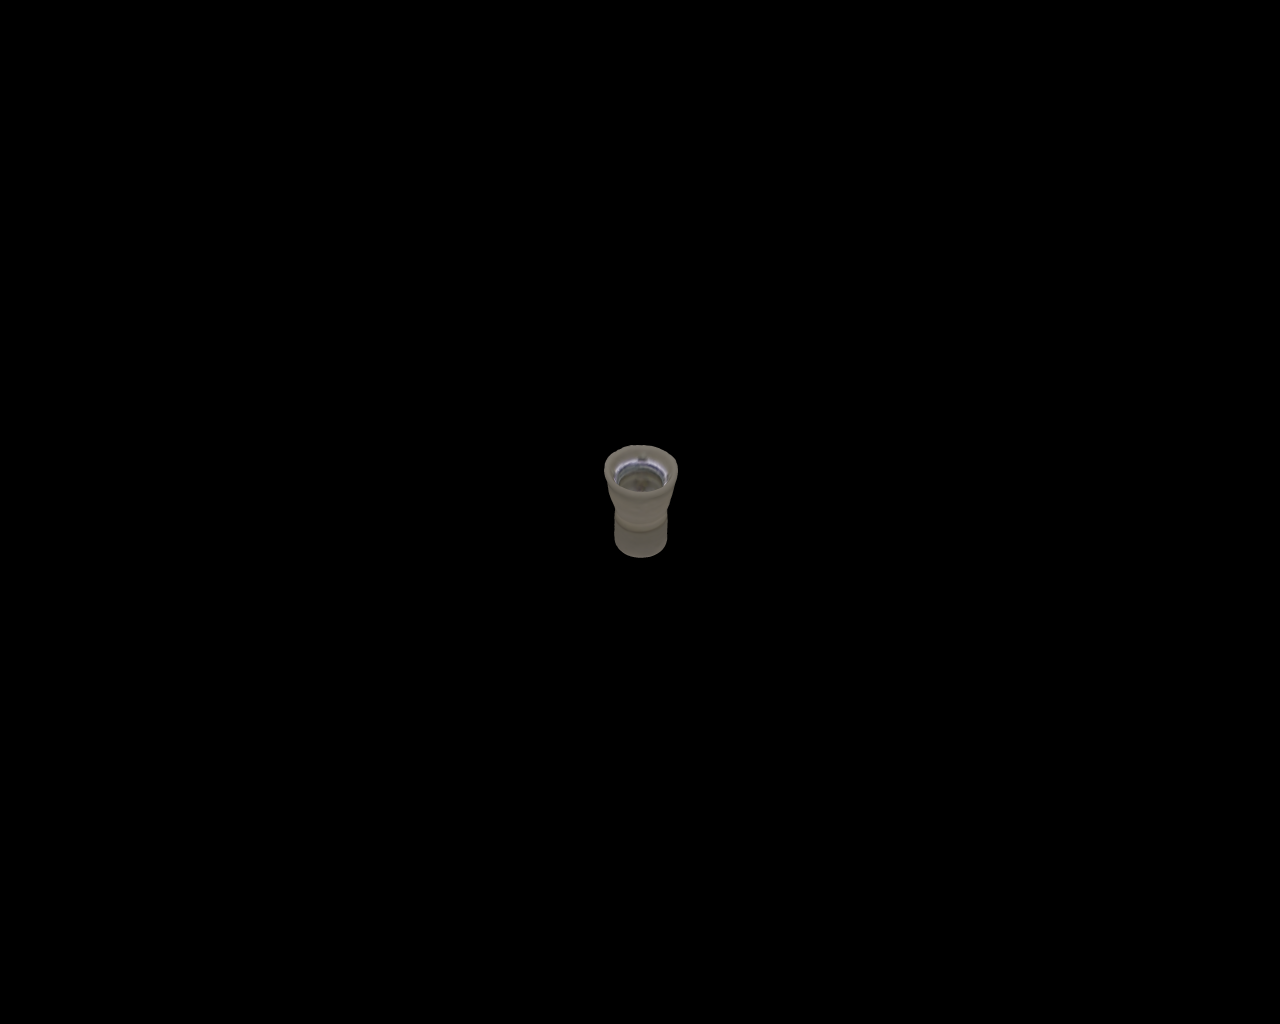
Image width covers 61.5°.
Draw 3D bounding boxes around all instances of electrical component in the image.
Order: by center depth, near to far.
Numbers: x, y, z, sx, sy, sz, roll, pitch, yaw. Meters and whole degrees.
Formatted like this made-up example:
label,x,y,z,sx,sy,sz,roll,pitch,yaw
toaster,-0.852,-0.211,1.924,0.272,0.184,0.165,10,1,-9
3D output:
label,x,y,z,sx,sy,sz,roll,pitch,yaw
electrical component,0.001,-0.003,0.650,0.044,0.065,0.044,0,43,0
